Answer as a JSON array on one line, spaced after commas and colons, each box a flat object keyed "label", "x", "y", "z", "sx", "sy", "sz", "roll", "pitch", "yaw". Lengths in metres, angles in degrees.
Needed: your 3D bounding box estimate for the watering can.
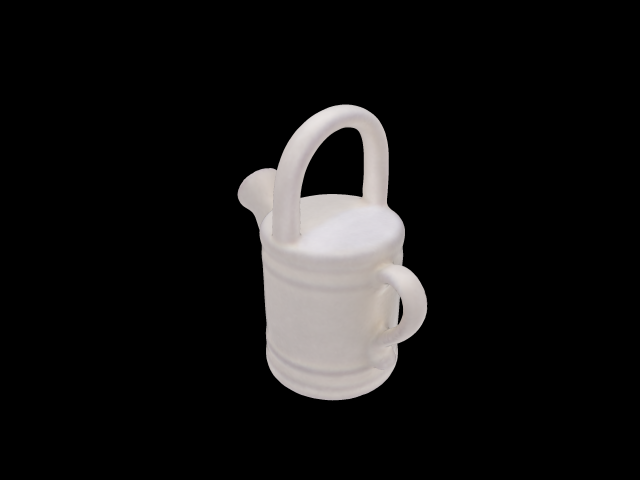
[{"label": "watering can", "x": 0.002, "y": 0.002, "z": 0.399, "sx": 0.172, "sy": 0.194, "sz": 0.101, "roll": 14, "pitch": 31, "yaw": 25}]
